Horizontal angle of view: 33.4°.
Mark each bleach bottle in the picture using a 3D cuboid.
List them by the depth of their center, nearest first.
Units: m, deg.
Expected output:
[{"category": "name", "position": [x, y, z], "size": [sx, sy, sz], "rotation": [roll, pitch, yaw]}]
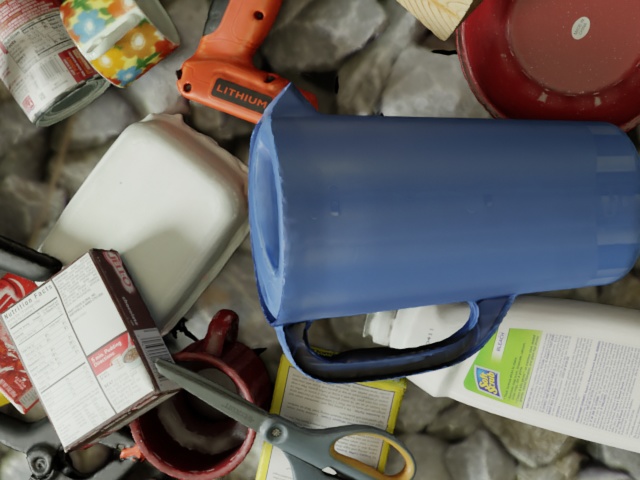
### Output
[{"category": "bleach bottle", "position": [0.156, 0.078, 0.743], "size": [0.251, 0.068, 0.102], "rotation": [14, 99, 10]}]

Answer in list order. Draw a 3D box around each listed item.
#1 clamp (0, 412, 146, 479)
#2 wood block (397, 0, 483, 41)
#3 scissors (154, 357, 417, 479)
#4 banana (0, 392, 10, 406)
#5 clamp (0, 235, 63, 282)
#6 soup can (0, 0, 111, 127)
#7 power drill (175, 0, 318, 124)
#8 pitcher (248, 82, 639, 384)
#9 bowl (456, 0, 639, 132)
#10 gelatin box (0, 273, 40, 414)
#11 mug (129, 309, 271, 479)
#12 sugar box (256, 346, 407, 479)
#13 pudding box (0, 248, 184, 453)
[{"category": "clamp", "position": [-0.215, 0.183, 0.830], "size": [0.171, 0.039, 0.120], "rotation": [-1, 95, 12]}, {"category": "wood block", "position": [0.120, -0.236, 0.659], "size": [0.091, 0.090, 0.206], "rotation": [42, 82, 1]}, {"category": "scissors", "position": [-0.031, 0.149, 0.730], "size": [0.201, 0.016, 0.096], "rotation": [17, 100, -16]}, {"category": "banana", "position": [-0.228, 0.113, 0.808], "size": [0.198, 0.069, 0.037], "rotation": [-11, 132, 2]}, {"category": "clamp", "position": [-0.295, -0.039, 0.748], "size": [0.210, 0.036, 0.164], "rotation": [-7, 99, 8]}, {"category": "soup can", "position": [-0.205, -0.141, 0.771], "size": [0.068, 0.068, 0.102], "rotation": [-33, 92, 12]}, {"category": "power drill", "position": [-0.010, -0.169, 0.741], "size": [0.184, 0.057, 0.188], "rotation": [20, 98, 10]}, {"category": "pitcher", "position": [0.077, -0.008, 0.682], "size": [0.242, 0.145, 0.149], "rotation": [-3, 137, -11]}, {"category": "bowl", "position": [0.171, -0.142, 0.714], "size": [0.162, 0.055, 0.162], "rotation": [1, 98, 9]}, {"category": "gelatin box", "position": [-0.223, 0.072, 0.792], "size": [0.089, 0.030, 0.073], "rotation": [38, 70, 22]}, {"category": "mug", "position": [-0.080, 0.106, 0.775], "size": [0.093, 0.081, 0.117], "rotation": [12, 100, 8]}, {"category": "sugar box", "position": [0.001, 0.173, 0.790], "size": [0.093, 0.048, 0.176], "rotation": [14, 103, 7]}, {"category": "pudding box", "position": [-0.158, 0.075, 0.733], "size": [0.090, 0.039, 0.113], "rotation": [-33, 75, 19]}]
